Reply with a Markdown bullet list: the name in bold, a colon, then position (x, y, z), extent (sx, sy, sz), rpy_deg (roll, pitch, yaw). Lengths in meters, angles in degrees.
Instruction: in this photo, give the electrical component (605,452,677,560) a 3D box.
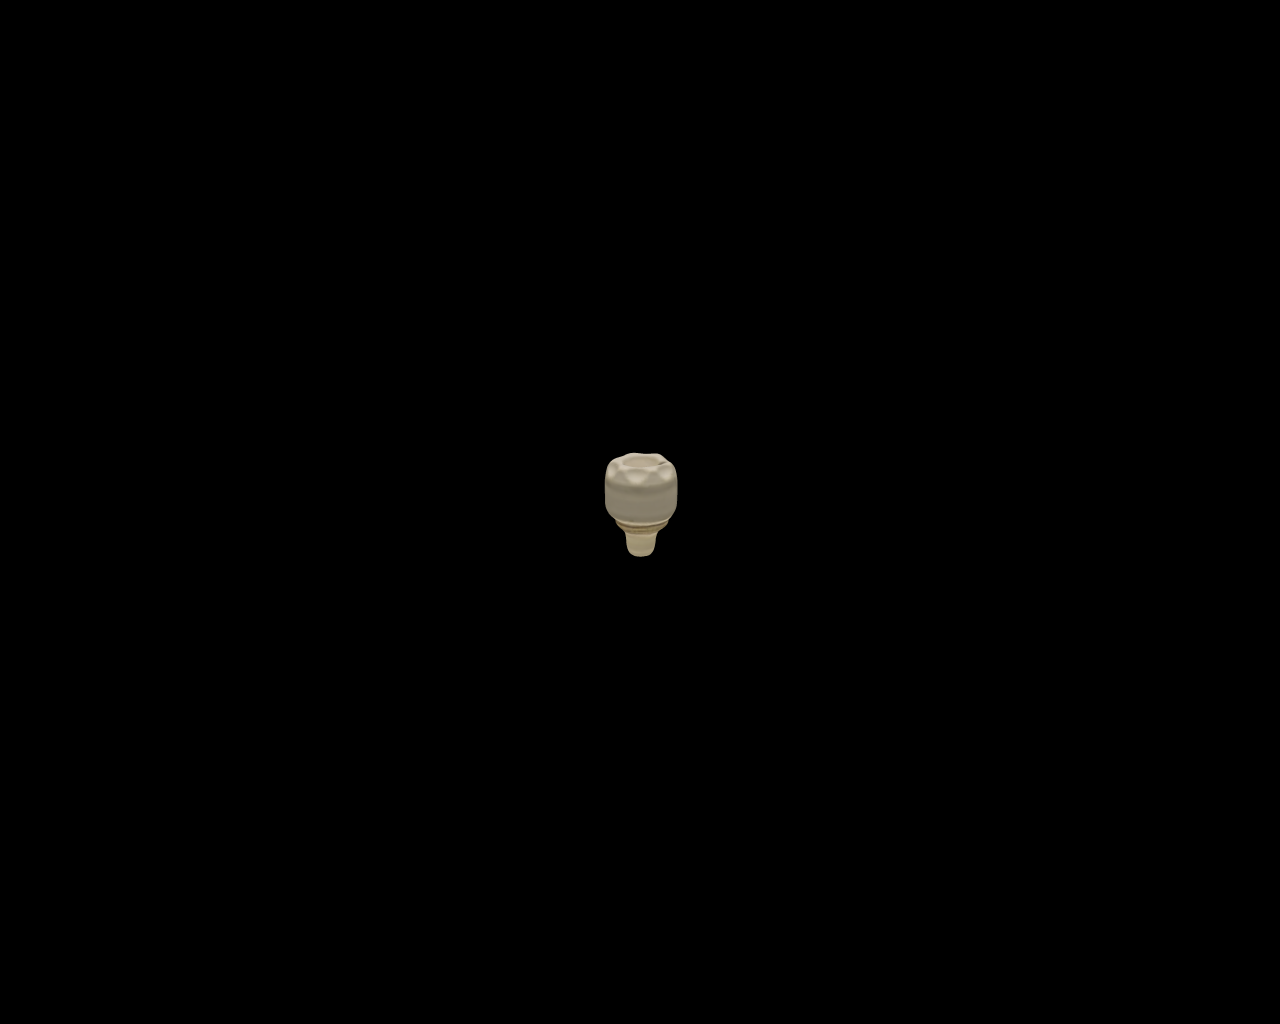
- **electrical component**: position (0.001, -0.003, 0.650), extent (0.043, 0.062, 0.043), rpy_deg (0, 20, 0)
